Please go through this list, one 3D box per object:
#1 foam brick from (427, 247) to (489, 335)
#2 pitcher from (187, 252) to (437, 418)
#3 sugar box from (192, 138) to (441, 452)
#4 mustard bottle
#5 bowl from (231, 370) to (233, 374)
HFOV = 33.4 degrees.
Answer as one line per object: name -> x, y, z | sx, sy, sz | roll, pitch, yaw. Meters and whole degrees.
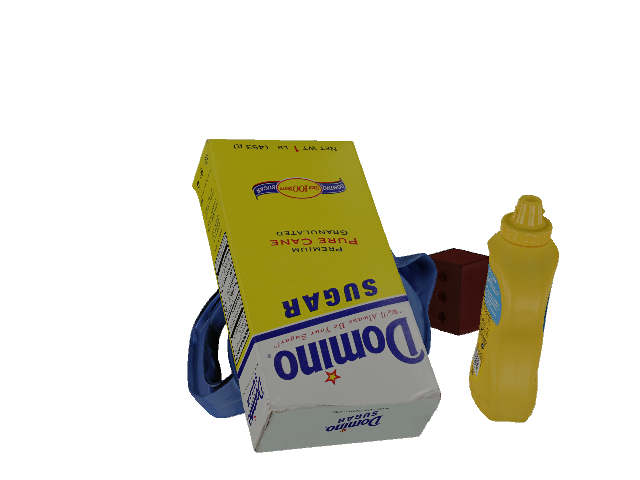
foam brick -> 0.141, 0.053, 1.109 | 0.051, 0.078, 0.053 | -14, 20, -42
pitcher -> -0.019, 0.026, 0.790 | 0.149, 0.145, 0.243 | 6, 23, -12
sugar box -> -0.006, 0.022, 0.571 | 0.093, 0.176, 0.048 | -2, -40, -21
mustard bottle -> 0.163, 0.051, 0.897 | 0.058, 0.192, 0.096 | 4, 28, 2
bowl -> -0.037, 0.125, 1.072 | 0.162, 0.162, 0.055 | 0, -14, 39
